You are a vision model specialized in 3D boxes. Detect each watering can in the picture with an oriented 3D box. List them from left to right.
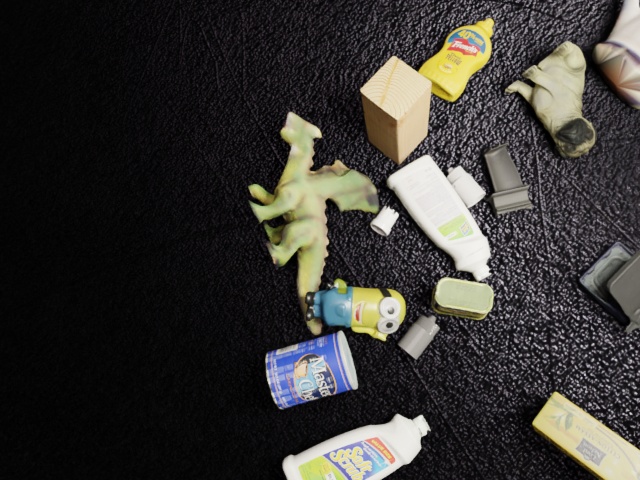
[{"bbox_3d":[0.626,-0.397,0.991,0.224,0.352,0.103,-33,-18,0],"label":"watering can"}]

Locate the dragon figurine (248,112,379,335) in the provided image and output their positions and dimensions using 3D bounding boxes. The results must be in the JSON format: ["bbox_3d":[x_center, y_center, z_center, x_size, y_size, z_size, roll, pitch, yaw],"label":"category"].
[{"bbox_3d":[0.003,-0.050,1.002,0.243,0.411,0.122,-25,-2,-4],"label":"dragon figurine"}]
